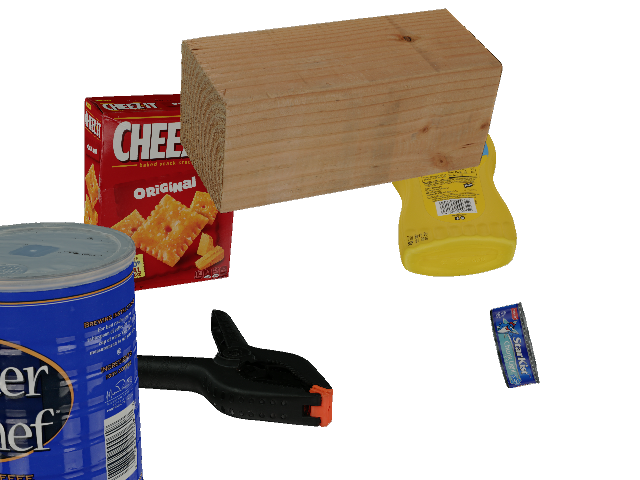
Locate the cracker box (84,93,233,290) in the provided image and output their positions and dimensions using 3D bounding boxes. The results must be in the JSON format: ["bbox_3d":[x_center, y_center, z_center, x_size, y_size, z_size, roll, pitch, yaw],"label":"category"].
[{"bbox_3d":[-0.180,-0.053,1.208,0.163,0.214,0.072,-7,25,-28],"label":"cracker box"}]

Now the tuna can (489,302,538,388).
[{"bbox_3d":[0.201,0.109,1.108,0.034,0.086,0.086,-13,-3,11],"label":"tuna can"}]

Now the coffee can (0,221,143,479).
[{"bbox_3d":[-0.146,0.070,0.561,0.103,0.140,0.103,0,16,0],"label":"coffee can"}]

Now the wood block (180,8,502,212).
[{"bbox_3d":[0.012,-0.096,0.760,0.205,0.090,0.091,-11,43,-21],"label":"wood block"}]

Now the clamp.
[{"bbox_3d":[-0.069,0.105,0.888,0.210,0.036,0.164,11,20,31],"label":"clamp"}]

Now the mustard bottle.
[{"bbox_3d":[0.107,-0.061,0.934,0.096,0.191,0.058,-6,-36,0],"label":"mustard bottle"}]
